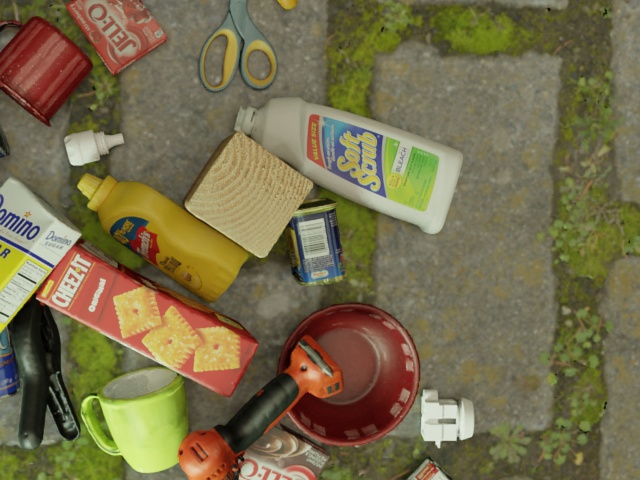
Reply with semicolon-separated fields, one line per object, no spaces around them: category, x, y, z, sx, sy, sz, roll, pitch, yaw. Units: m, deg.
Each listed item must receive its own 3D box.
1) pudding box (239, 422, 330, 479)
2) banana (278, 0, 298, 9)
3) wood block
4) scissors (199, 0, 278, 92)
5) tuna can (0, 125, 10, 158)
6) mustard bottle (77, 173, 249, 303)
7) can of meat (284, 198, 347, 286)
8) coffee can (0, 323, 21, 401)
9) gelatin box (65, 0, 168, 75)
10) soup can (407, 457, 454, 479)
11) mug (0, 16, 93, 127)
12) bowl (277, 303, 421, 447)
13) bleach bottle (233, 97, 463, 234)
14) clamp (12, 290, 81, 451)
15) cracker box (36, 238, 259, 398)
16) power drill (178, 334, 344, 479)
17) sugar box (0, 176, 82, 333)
pudding box;-0.059;0.252;1.202;0.113;0.039;0.090;31;90;-9
banana;-0.035;-0.357;1.170;0.069;0.037;0.198;15;91;-8
wood block;-0.080;-0.048;1.096;0.090;0.206;0.090;34;88;-9
scissors;-0.074;-0.254;1.181;0.096;0.016;0.202;20;91;-11
tuna can;-0.357;-0.122;1.111;0.033;0.086;0.086;-23;97;-5
mustard bottle;-0.174;-0.010;1.141;0.191;0.096;0.058;35;60;-8
can of meat;-0.008;0.001;1.164;0.057;0.102;0.084;-11;97;-8
coffee can;-0.374;0.098;1.113;0.102;0.103;0.140;-8;95;-8
gelatin box;-0.219;-0.234;1.153;0.073;0.030;0.089;-35;98;-5
soup can;0.113;0.307;1.217;0.102;0.068;0.068;-45;99;-4
mug;-0.302;-0.186;1.118;0.117;0.093;0.081;37;82;10
bowl;0.029;0.147;1.201;0.162;0.055;0.162;-1;94;-9
bleach bottle;0.025;-0.090;1.184;0.250;0.068;0.102;17;90;-7
clamp;-0.294;0.142;1.143;0.039;0.120;0.171;-8;75;3
cracker box;-0.178;0.076;1.111;0.213;0.164;0.072;30;86;-10
power drill;-0.059;0.190;1.102;0.187;0.184;0.057;-42;75;-12
sugar box;-0.316;0.032;1.017;0.093;0.048;0.176;37;90;35
